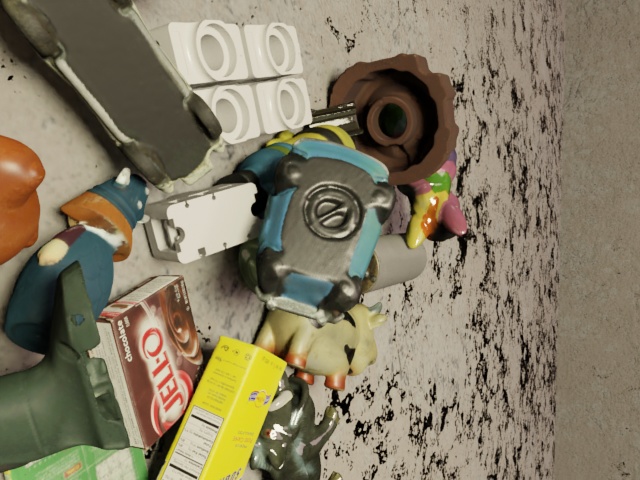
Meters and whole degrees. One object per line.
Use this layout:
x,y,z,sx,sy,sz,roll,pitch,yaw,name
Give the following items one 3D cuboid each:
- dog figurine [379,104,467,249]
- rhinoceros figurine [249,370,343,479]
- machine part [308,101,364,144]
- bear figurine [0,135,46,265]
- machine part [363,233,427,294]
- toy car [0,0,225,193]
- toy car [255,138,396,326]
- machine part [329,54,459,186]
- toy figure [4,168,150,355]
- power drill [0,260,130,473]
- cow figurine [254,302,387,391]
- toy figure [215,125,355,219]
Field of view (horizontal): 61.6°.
0.148,-0.099,0.784,0.191,0.109,0.219,44,35,-50,dog figurine
-0.038,0.220,0.582,0.112,0.073,0.190,-23,110,-44,rhinoceros figurine
0.023,-0.104,0.691,0.084,0.039,0.138,-16,112,-23,machine part
-0.201,-0.068,0.285,0.120,0.132,0.195,-73,142,-62,bear figurine
0.088,0.031,0.771,0.243,0.079,0.079,-5,93,-58,machine part
-0.141,-0.118,0.384,0.073,0.056,0.201,-41,132,-10,toy car
-0.001,-0.001,0.489,0.103,0.109,0.161,117,-12,-72,toy car
0.097,-0.156,0.710,0.056,0.180,0.179,-27,112,-58,machine part
-0.167,0.006,0.385,0.058,0.064,0.154,22,45,-13,toy figure
-0.207,0.077,0.251,0.207,0.086,0.231,-21,116,-29,power drill
0.010,0.111,0.647,0.194,0.086,0.127,40,63,-48,cow figurine
-0.028,-0.072,0.583,0.180,0.089,0.082,-37,125,-53,toy figure
